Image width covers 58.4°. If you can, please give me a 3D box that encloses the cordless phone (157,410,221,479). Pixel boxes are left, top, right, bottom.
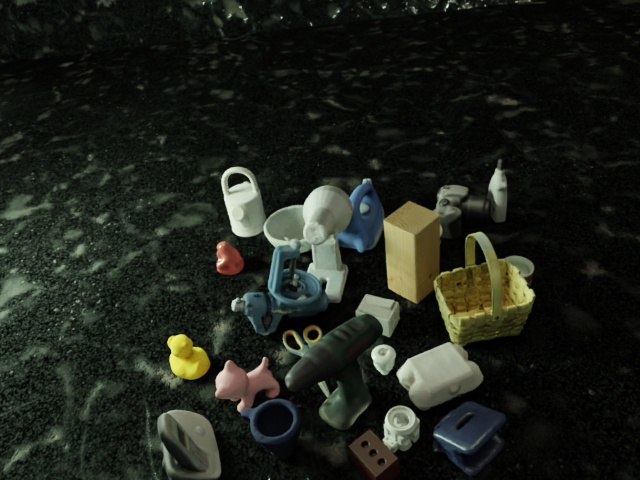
[{"bbox_3d":[-0.244,0.342,1.013,0.094,0.185,0.147,-19,40,-12],"label":"cordless phone"}]

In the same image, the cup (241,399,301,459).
[{"bbox_3d":[-0.086,0.351,1.045,0.117,0.095,0.092,9,42,21],"label":"cup"}]

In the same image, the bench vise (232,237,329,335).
[{"bbox_3d":[-0.088,0.106,1.247,0.208,0.220,0.121,-27,42,-22],"label":"bench vise"}]

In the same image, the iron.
[{"bbox_3d":[0.107,-0.084,1.508,0.118,0.142,0.258,8,42,20],"label":"iron"}]

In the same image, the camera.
[{"bbox_3d":[0.370,-0.081,1.487,0.136,0.101,0.143,7,41,19],"label":"camera"}]

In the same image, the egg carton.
[{"bbox_3d":[0.232,0.265,1.110,0.150,0.069,0.107,-20,40,-14],"label":"egg carton"}]

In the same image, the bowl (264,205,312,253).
[{"bbox_3d":[-0.061,-0.016,1.510,0.167,0.075,0.167,-5,39,4],"label":"bowl"}]

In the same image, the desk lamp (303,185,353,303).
[{"bbox_3d":[0.012,0.005,1.359,0.117,0.214,0.203,1,40,12],"label":"desk lamp"}]

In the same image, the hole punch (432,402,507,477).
[{"bbox_3d":[0.258,0.336,1.000,0.109,0.091,0.100,-32,44,-27],"label":"hole punch"}]

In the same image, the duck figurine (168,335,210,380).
[{"bbox_3d":[-0.286,0.243,1.224,0.104,0.086,0.078,24,49,34],"label":"duck figurine"}]

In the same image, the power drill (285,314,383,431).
[{"bbox_3d":[0.034,0.250,1.055,0.075,0.209,0.230,23,49,34],"label":"power drill"}]

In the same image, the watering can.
[{"bbox_3d":[-0.207,-0.108,1.556,0.101,0.194,0.172,-19,40,-12],"label":"watering can"}]

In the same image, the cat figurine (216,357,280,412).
[{"bbox_3d":[-0.150,0.277,1.129,0.128,0.118,0.067,-27,42,-21],"label":"cat figurine"}]

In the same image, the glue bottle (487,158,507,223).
[{"bbox_3d":[0.460,-0.133,1.476,0.037,0.173,0.078,-9,39,1],"label":"glue bottle"}]

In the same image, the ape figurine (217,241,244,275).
[{"bbox_3d":[-0.236,0.041,1.459,0.075,0.092,0.078,21,47,32],"label":"ape figurine"}]
